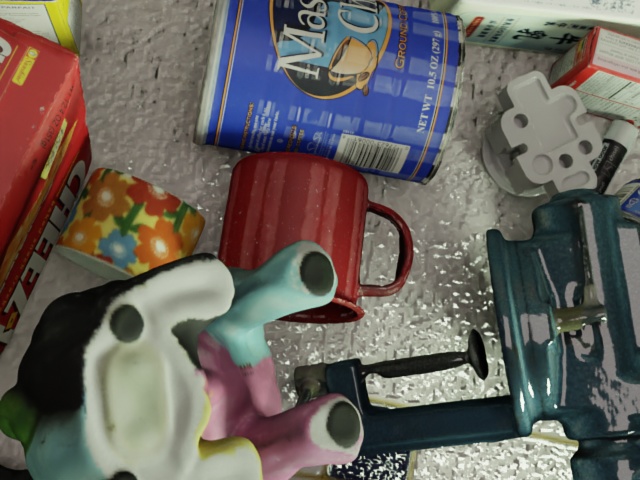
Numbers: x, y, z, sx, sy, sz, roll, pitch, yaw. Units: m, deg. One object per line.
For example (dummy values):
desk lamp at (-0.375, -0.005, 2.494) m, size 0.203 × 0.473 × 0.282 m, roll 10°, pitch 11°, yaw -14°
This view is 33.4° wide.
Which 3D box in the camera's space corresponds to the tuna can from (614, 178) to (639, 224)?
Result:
tuna can at (0.207, 0.004, 0.648) m, size 0.033 × 0.086 × 0.086 m, roll -43°, pitch 89°, yaw -13°

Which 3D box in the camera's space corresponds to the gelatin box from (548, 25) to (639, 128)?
gelatin box at (0.196, -0.098, 0.667) m, size 0.089 × 0.073 × 0.030 m, roll 15°, pitch 80°, yaw -6°

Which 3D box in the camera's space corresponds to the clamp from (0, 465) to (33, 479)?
clamp at (-0.184, 0.168, 0.593) m, size 0.171 × 0.039 × 0.120 m, roll 28°, pitch 88°, yaw -5°

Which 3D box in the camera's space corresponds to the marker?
marker at (0.168, -0.022, 0.679) m, size 0.020 × 0.020 × 0.121 m, roll 31°, pitch 79°, yaw -3°

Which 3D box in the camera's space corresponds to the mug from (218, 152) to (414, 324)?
mug at (-0.004, 0.001, 0.616) m, size 0.117 × 0.093 × 0.081 m, roll 7°, pitch 76°, yaw 4°

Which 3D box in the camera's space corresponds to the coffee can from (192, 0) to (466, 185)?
coffee can at (0.003, -0.094, 0.625) m, size 0.140 × 0.103 × 0.103 m, roll 10°, pitch 80°, yaw -7°

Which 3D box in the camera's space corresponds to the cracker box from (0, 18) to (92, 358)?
cracker box at (-0.177, -0.005, 0.530) m, size 0.072 × 0.214 × 0.164 m, roll 25°, pitch 79°, yaw -6°

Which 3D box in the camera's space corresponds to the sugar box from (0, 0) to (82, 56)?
sugar box at (-0.181, -0.142, 0.568) m, size 0.093 × 0.176 × 0.048 m, roll 2°, pitch 81°, yaw -8°
